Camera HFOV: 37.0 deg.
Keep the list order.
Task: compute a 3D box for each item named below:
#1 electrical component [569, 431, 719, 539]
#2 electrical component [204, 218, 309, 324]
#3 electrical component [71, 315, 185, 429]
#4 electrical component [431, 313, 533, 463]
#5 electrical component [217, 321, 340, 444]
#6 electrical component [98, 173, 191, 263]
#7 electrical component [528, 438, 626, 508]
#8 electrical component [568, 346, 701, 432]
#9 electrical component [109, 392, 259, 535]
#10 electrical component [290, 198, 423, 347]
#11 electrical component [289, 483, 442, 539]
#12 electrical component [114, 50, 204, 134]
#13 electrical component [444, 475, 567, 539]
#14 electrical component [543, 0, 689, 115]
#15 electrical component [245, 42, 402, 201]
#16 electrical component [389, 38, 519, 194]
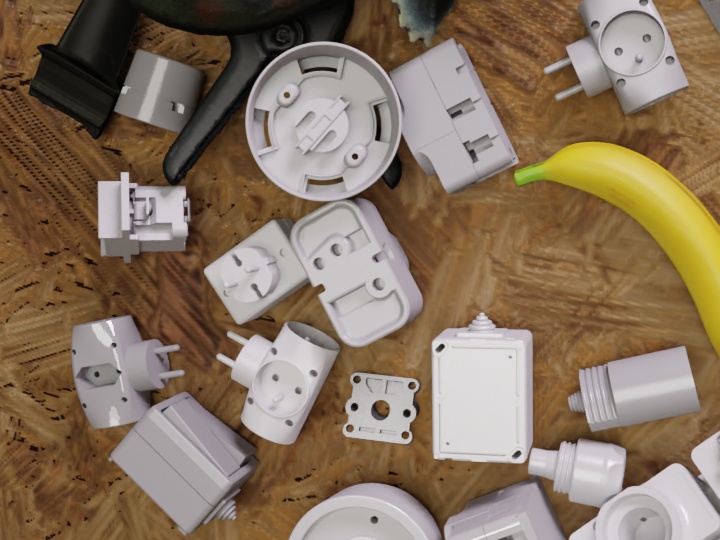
[{"bbox_3d":[0.235,0.162,0.664,0.186,0.060,0.105,-39,51,14],"label":"electrical component"},{"bbox_3d":[-0.073,0.002,0.747,0.066,0.077,0.047,-35,86,15],"label":"electrical component"},{"bbox_3d":[-0.167,0.072,0.794,0.079,0.043,0.077,-10,92,15],"label":"electrical component"},{"bbox_3d":[0.083,0.075,0.720,0.062,0.061,0.096,0,95,14],"label":"electrical component"},{"bbox_3d":[-0.065,0.072,0.767,0.079,0.044,0.077,28,101,11],"label":"electrical component"},{"bbox_3d":[-0.154,-0.036,0.767,0.064,0.081,0.042,-2,76,-12],"label":"electrical component"},{"bbox_3d":[0.145,0.133,0.719,0.062,0.043,0.043,9,97,15],"label":"electrical component"},{"bbox_3d":[0.178,0.079,0.705,0.081,0.043,0.043,-14,91,15],"label":"electrical component"},{"bbox_3d":[-0.119,0.140,0.778,0.096,0.062,0.061,43,103,8],"label":"electrical component"},{"bbox_3d":[0.000,0.000,0.736,0.054,0.059,0.095,-28,87,15],"label":"electrical component"},{"bbox_3d":[0.007,0.201,0.751,0.108,0.060,0.108,1,95,14],"label":"electrical component"},{"bbox_3d":[-0.142,-0.127,0.766,0.055,0.055,0.047,20,96,12],"label":"electrical component"},{"bbox_3d":[0.116,0.225,0.710,0.062,0.089,0.150,-24,88,15],"label":"electrical component"},{"bbox_3d":[0.159,-0.136,0.692,0.079,0.044,0.077,-24,88,16],"label":"electrical component"},{"bbox_3d":[-0.024,-0.094,0.695,0.099,0.064,0.099,0,96,0],"label":"electrical component"},{"bbox_3d":[0.060,-0.099,0.718,0.056,0.050,0.089,-26,88,15],"label":"electrical component"}]
